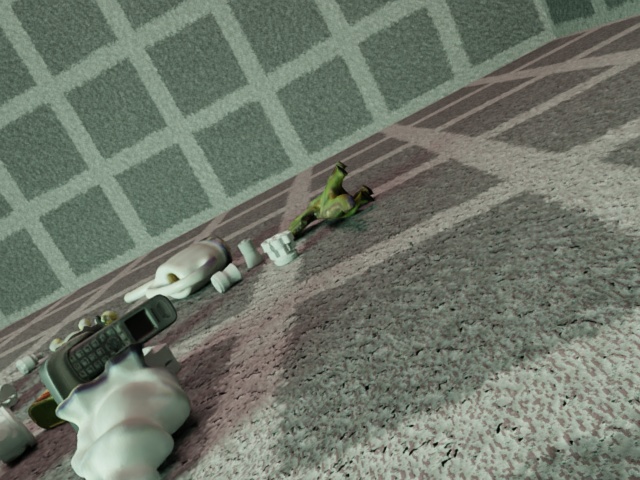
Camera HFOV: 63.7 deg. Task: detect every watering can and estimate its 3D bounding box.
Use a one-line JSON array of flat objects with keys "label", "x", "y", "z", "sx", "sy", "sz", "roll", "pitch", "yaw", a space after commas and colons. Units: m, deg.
[{"label": "watering can", "x": -0.365, "y": 0.087, "z": 1.339, "sx": 0.345, "sy": 0.103, "sz": 0.228, "roll": -14, "pitch": 18, "yaw": 46}]

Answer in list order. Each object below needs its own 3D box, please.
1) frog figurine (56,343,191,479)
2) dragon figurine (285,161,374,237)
[{"label": "frog figurine", "x": -0.207, "y": 0.219, "z": 0.581, "sx": 0.139, "sy": 0.120, "sz": 0.162, "roll": -25, "pitch": 45, "yaw": -30}, {"label": "dragon figurine", "x": 0.004, "y": -0.063, "z": 1.248, "sx": 0.240, "sy": 0.122, "sz": 0.415, "roll": -43, "pitch": 6, "yaw": 17}]
